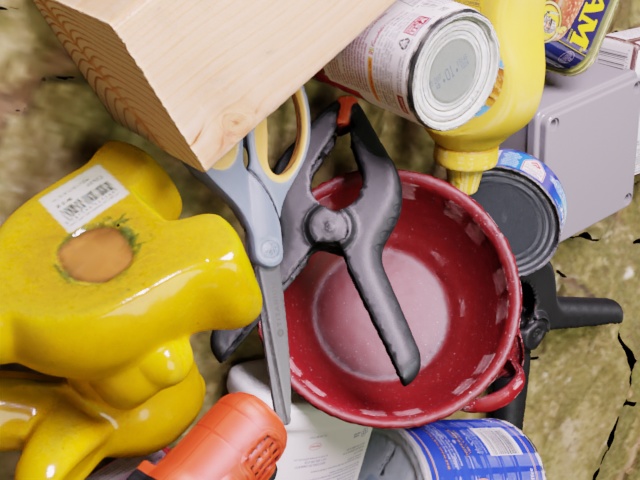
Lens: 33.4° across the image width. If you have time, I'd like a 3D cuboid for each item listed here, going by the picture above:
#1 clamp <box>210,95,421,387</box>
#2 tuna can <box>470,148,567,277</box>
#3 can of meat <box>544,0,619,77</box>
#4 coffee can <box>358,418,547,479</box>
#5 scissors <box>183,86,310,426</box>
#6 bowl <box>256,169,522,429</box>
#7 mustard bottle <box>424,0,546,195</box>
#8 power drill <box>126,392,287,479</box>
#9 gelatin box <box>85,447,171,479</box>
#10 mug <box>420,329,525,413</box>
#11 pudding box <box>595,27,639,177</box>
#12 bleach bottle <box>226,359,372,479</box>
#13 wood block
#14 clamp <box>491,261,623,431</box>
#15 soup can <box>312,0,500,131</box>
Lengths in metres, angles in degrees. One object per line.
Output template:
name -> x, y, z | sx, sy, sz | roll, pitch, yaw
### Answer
clamp -> -0.004, 0.001, 0.625 | 0.120, 0.039, 0.171 | 0, 76, -5
tuna can -> 0.124, -0.018, 0.726 | 0.033, 0.086, 0.086 | -54, 145, -54
can of meat -> 0.149, -0.169, 0.697 | 0.083, 0.058, 0.102 | 15, 99, -42
coffee can -> 0.084, 0.182, 0.778 | 0.140, 0.103, 0.103 | 9, 104, -44
scissors -> -0.046, -0.005, 0.580 | 0.096, 0.016, 0.202 | 13, 77, -32
bowl -> 0.040, 0.040, 0.662 | 0.162, 0.162, 0.055 | -48, 169, -13
mustard bottle -> 0.093, -0.118, 0.643 | 0.058, 0.096, 0.192 | -18, 121, -36
power drill -> -0.066, 0.200, 0.587 | 0.184, 0.057, 0.187 | -45, 138, -23
gelatin box -> -0.121, 0.171, 0.643 | 0.089, 0.030, 0.073 | -30, 127, -28
mug -> 0.085, 0.079, 0.724 | 0.081, 0.117, 0.093 | -29, 132, -22
pudding box -> 0.250, -0.108, 0.831 | 0.089, 0.039, 0.113 | -18, 124, -36
bleach bottle -> -0.033, 0.202, 0.715 | 0.102, 0.068, 0.251 | -3, 115, -40
wood block -> -0.025, -0.143, 0.530 | 0.206, 0.090, 0.090 | -44, 133, -16
clamp -> 0.154, 0.077, 0.836 | 0.164, 0.036, 0.209 | -55, 134, -6
soup can -> 0.041, -0.107, 0.596 | 0.068, 0.102, 0.068 | -20, 124, -33
